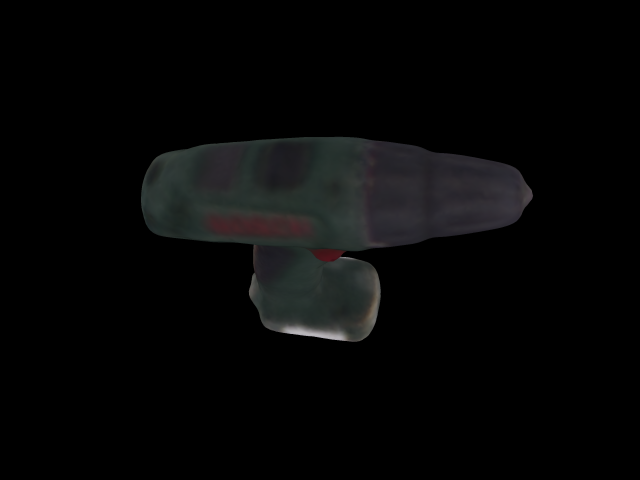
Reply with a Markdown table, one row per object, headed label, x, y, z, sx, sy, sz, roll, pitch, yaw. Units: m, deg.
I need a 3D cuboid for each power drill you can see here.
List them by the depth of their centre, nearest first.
| label | x | y | z | sx | sy | sz | roll | pitch | yaw |
| --- | --- | --- | --- | --- | --- | --- | --- | --- | --- |
| power drill | 0.004 | 0.001 | 0.400 | 0.229 | 0.208 | 0.075 | 6 | 63 | 3 |
